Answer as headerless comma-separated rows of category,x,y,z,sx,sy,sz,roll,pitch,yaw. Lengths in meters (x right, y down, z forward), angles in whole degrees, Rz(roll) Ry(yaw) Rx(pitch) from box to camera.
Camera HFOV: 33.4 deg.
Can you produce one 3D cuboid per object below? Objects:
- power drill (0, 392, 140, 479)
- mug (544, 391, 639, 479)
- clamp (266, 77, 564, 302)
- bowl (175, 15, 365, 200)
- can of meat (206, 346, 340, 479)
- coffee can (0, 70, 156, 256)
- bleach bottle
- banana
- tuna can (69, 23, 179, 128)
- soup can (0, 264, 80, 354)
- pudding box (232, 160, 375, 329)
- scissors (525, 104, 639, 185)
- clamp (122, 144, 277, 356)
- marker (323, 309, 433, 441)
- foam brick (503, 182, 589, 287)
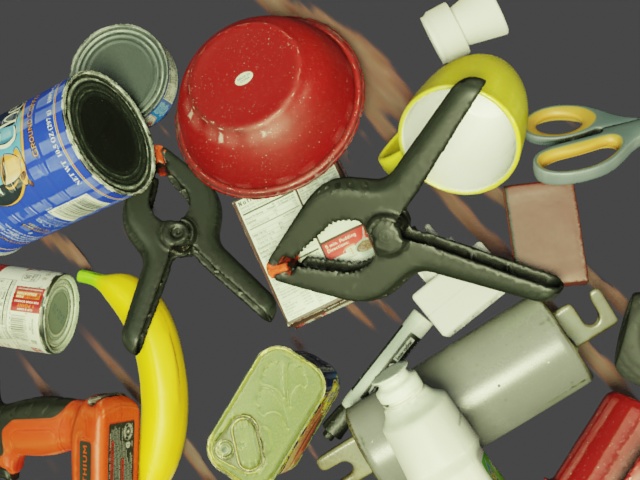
power drill,-0.236,0.184,0.841,0.188,0.057,0.184,1,90,22
mug,0.216,0.158,0.736,0.093,0.117,0.081,32,86,17
clamp,0.053,-0.019,0.760,0.210,0.036,0.164,-11,104,23
bowl,-0.049,-0.116,0.829,0.162,0.055,0.162,-6,69,17
can of meat,-0.031,0.131,0.804,0.057,0.084,0.102,31,91,13
coffee can,-0.215,-0.058,0.835,0.140,0.102,0.103,-22,80,25
bleach bottle,0.112,0.190,0.723,0.068,0.102,0.251,-32,97,3
banana,-0.138,0.108,0.856,0.070,0.037,0.198,-22,78,27
tuna can,-0.161,-0.133,0.884,0.086,0.033,0.086,-1,84,11
soup can,-0.256,0.054,0.867,0.102,0.068,0.068,6,86,12
pudding box,-0.005,0.001,0.836,0.090,0.039,0.113,-26,78,9
scissors,0.240,-0.092,0.800,0.201,0.016,0.096,-22,41,-14
clamp,-0.101,0.004,0.847,0.120,0.039,0.171,-3,71,-12
marker,0.043,0.106,0.824,0.020,0.020,0.121,39,93,13
foam brick,0.167,-0.002,0.793,0.051,0.053,0.078,-8,84,11
